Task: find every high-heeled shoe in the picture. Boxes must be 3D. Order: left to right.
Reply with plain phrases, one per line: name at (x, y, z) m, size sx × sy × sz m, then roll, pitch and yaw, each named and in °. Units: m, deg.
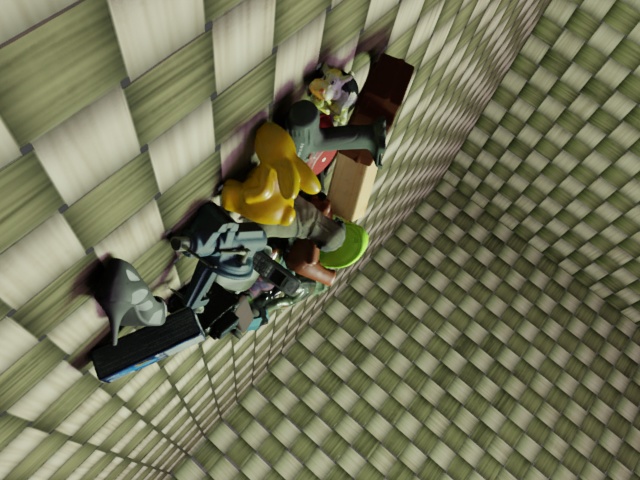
high-heeled shoe at (-0.314, 0.082, 0.914) m, size 0.249 × 0.086 × 0.145 m, roll -96°, pitch -168°, yaw -81°

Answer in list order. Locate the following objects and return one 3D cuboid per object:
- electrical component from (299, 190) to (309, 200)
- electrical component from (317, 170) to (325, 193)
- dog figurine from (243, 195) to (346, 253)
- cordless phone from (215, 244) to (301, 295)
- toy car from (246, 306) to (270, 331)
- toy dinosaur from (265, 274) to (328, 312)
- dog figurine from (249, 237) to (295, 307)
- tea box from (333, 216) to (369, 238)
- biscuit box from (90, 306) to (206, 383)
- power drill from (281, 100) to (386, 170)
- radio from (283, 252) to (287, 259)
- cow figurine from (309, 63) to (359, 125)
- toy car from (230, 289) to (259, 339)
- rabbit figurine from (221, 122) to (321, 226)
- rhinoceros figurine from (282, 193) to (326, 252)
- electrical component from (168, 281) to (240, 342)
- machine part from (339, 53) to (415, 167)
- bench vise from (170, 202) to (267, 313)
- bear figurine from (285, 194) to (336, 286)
electrical component at (-0.056, -0.101, 1.314) m, size 0.102 × 0.045 × 0.078 m, roll -53°, pitch -163°, yaw 28°
electrical component at (-0.004, -0.149, 1.317) m, size 0.094 × 0.021 × 0.063 m, roll 34°, pitch 54°, yaw -78°
dog figurine at (-0.053, -0.026, 1.184) m, size 0.172 × 0.191 × 0.121 m, roll -43°, pitch 166°, yaw -27°
cordless phone at (-0.139, 0.081, 1.212) m, size 0.146 × 0.184 × 0.089 m, roll -56°, pitch 171°, yaw 25°
toy car at (-0.227, 0.221, 1.539) m, size 0.103 × 0.109 × 0.161 m, roll -37°, pitch 167°, yaw 29°
toy dinosaur at (-0.074, 0.140, 1.653) m, size 0.192 × 0.131 × 0.405 m, roll -27°, pitch 178°, yaw 4°
dog figurine at (-0.154, 0.077, 1.358) m, size 0.191 × 0.108 × 0.219 m, roll -47°, pitch 164°, yaw -4°
tea box at (0.060, -0.040, 1.624) m, size 0.068 × 0.170 × 0.098 m, roll -53°, pitch 170°, yaw 9°
biscuit box at (-0.322, 0.198, 1.011) m, size 0.203 × 0.063 × 0.059 m, roll -23°, pitch 161°, yaw -10°
power drill at (0.020, -0.180, 1.022) m, size 0.232 × 0.207 × 0.086 m, roll 92°, pitch 4°, yaw -69°
radio at (-0.049, 0.007, 1.609) m, size 0.131 × 0.073 × 0.229 m, roll -53°, pitch 170°, yaw 9°
cow figurine at (0.033, -0.283, 1.003) m, size 0.098 × 0.068 × 0.167 m, roll -57°, pitch 171°, yaw 5°
toy car at (-0.199, 0.181, 1.330) m, size 0.089 × 0.053 × 0.202 m, roll -57°, pitch 168°, yaw -21°
rabbit figurine at (-0.086, -0.115, 0.943) m, size 0.122 × 0.163 × 0.173 m, roll -19°, pitch 131°, yaw -46°
rhinoceros figurine at (-0.052, -0.054, 1.422) m, size 0.190 × 0.073 × 0.112 m, roll -44°, pitch 157°, yaw -23°
electrical component at (-0.243, 0.151, 1.162) m, size 0.115 × 0.134 × 0.058 m, roll -43°, pitch 167°, yaw -40°
machine part at (0.116, -0.278, 1.154) m, size 0.201 × 0.087 × 0.201 m, roll 117°, pitch -6°, yaw -56°
bench vise at (-0.208, 0.048, 1.022) m, size 0.240 × 0.129 × 0.223 m, roll -60°, pitch 163°, yaw 22°
bear figurine at (-0.006, -0.005, 1.327) m, size 0.132 × 0.120 × 0.195 m, roll 24°, pitch 90°, yaw -33°
